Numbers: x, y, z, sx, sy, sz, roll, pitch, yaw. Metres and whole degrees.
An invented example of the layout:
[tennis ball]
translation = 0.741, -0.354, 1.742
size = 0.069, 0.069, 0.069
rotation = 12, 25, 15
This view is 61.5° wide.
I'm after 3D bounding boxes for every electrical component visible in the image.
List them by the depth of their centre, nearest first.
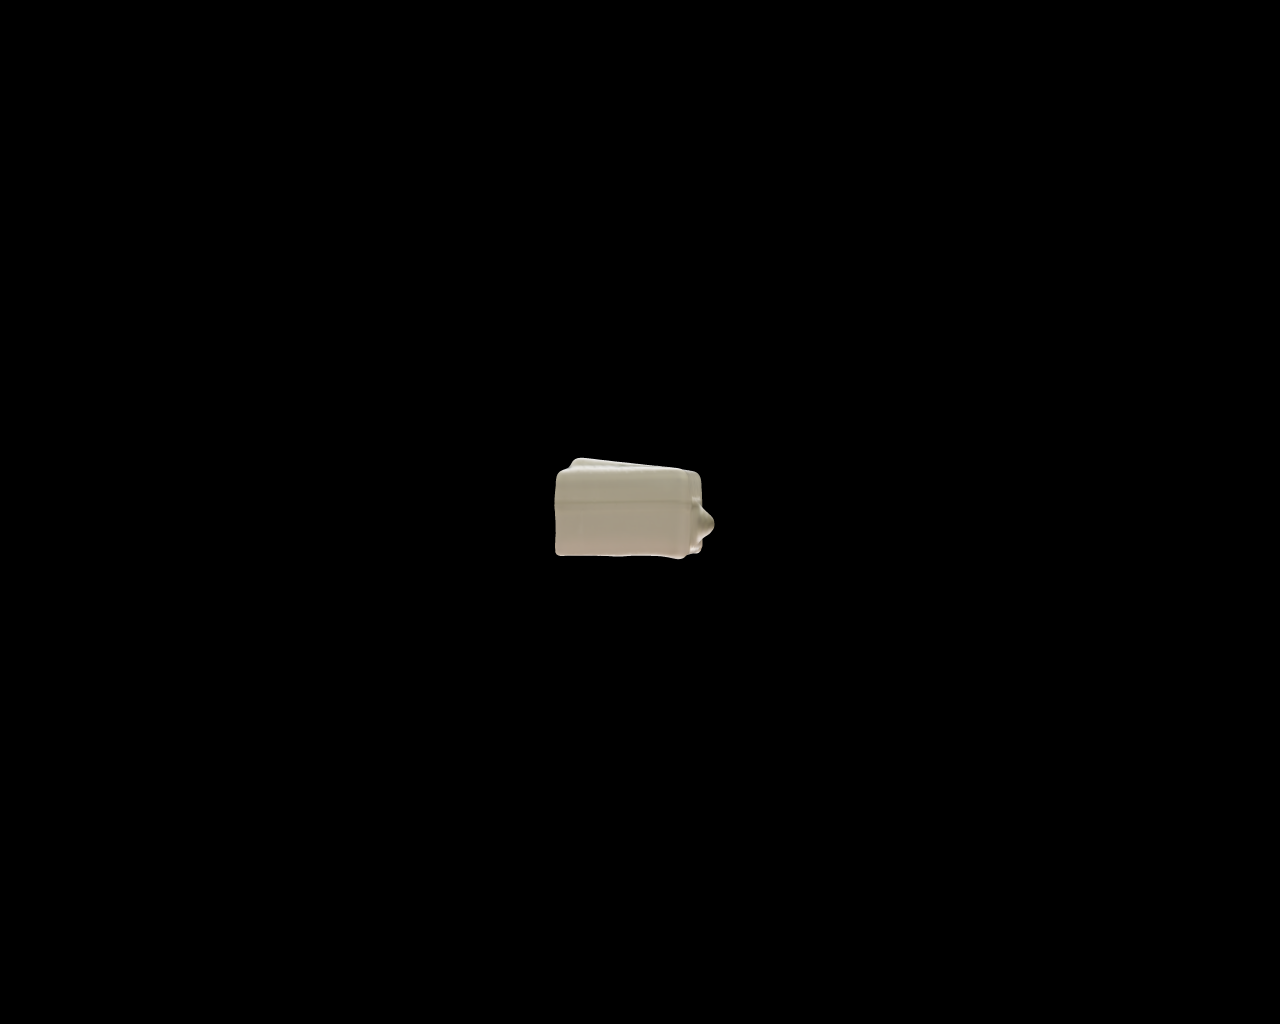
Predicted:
[electrical component]
translation = 0.001, -0.003, 0.650
size = 0.096, 0.061, 0.062
rotation = 0, 0, 13
